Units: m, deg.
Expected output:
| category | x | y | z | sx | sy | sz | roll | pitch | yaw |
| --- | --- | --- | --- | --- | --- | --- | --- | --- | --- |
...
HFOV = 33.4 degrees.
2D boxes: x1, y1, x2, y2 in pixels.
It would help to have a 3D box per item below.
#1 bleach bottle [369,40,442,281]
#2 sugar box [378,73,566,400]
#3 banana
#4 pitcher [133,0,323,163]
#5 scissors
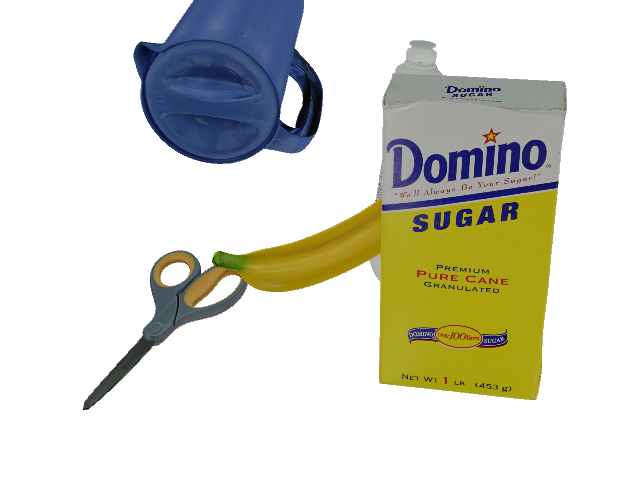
| category | x | y | z | sx | sy | sz | roll | pitch | yaw |
| --- | --- | --- | --- | --- | --- | --- | --- | --- | --- |
| bleach bottle | 0.096 | -0.084 | 1.133 | 0.068 | 0.251 | 0.102 | 0 | 26 | -9 |
| sugar box | 0.080 | 0.001 | 0.580 | 0.093 | 0.176 | 0.048 | 4 | 31 | 11 |
| banana | 0.021 | -0.004 | 0.804 | 0.198 | 0.037 | 0.069 | -24 | -24 | 5 |
| pitcher | -0.077 | -0.189 | 1.077 | 0.145 | 0.149 | 0.242 | -7 | 36 | 16 |
| scissors | -0.151 | 0.067 | 0.930 | 0.096 | 0.016 | 0.201 | 32 | 50 | 32 |
